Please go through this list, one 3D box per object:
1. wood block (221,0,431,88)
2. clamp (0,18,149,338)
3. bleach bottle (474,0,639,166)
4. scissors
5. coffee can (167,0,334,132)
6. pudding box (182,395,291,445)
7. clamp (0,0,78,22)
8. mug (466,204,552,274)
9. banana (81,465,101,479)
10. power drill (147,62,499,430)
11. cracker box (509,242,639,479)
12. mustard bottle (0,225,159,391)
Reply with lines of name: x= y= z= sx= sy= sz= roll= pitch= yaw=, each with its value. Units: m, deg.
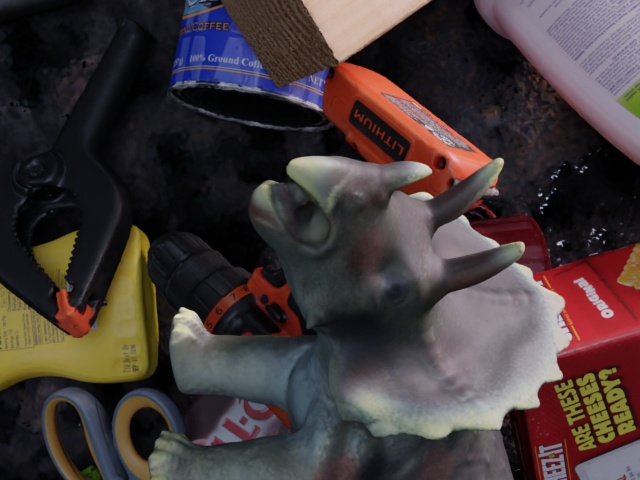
wood block: x=0.047 y=-0.178 z=0.568 sx=0.206 sy=0.091 sz=0.090 roll=-37 pitch=102 yaw=-17
clamp: x=-0.156 y=-0.041 z=0.642 sx=0.164 sy=0.036 sz=0.210 roll=-26 pitch=59 yaw=-2
bleach bottle: x=0.183 y=-0.082 z=0.577 sx=0.103 sy=0.068 sz=0.251 roll=-43 pitch=50 yaw=20
scissors: x=-0.094 y=0.170 z=0.631 sx=0.096 sy=0.016 sz=0.202 roll=-27 pitch=96 yaw=21
coffee can: x=-0.029 y=-0.146 z=0.643 sx=0.103 sy=0.103 sz=0.140 roll=10 pitch=85 yaw=4
pudding box: x=-0.036 y=0.122 z=0.646 sx=0.090 sy=0.039 sz=0.113 roll=38 pitch=86 yaw=14
clamp: x=-0.234 y=-0.149 z=0.687 sx=0.120 sy=0.039 sz=0.171 roll=38 pitch=91 yaw=12
mug: x=0.088 y=0.021 z=0.637 sx=0.081 sy=0.093 sz=0.117 roll=-7 pitch=48 yaw=-3
banana: x=-0.174 y=0.234 z=0.637 sx=0.070 sy=0.037 sz=0.198 roll=-4 pitch=75 yaw=21
power drill: x=-0.004 y=0.001 z=0.589 sx=0.185 sy=0.057 sz=0.188 roll=41 pitch=112 yaw=27
cracker box: x=0.211 y=0.072 z=0.588 sx=0.213 sy=0.072 sz=0.164 roll=-16 pitch=127 yaw=1
mustard bottle: x=-0.199 y=0.047 z=0.656 sx=0.191 sy=0.058 sz=0.096 roll=-6 pitch=83 yaw=2
